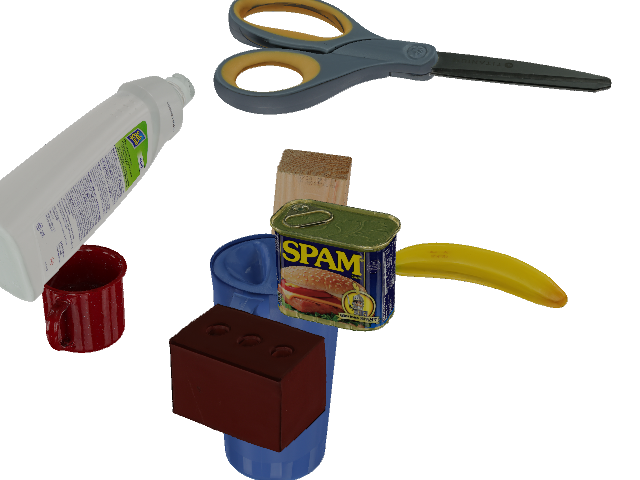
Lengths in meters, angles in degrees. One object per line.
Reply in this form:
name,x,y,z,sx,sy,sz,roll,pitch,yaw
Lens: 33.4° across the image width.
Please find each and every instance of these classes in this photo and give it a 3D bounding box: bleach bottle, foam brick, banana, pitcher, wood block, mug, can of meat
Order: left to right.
mug,-0.249,0.069,1.099,0.093,0.081,0.117,9,32,10
bleach bottle,-0.200,-0.064,0.956,0.068,0.102,0.250,28,54,21
foam brick,-0.042,0.079,0.621,0.078,0.051,0.052,15,28,25
pitcher,-0.050,0.128,1.089,0.149,0.243,0.145,-10,28,-23
wood block,-0.017,-0.003,1.378,0.090,0.206,0.090,7,24,2
can of meat,0.012,0.021,0.865,0.102,0.084,0.057,12,32,21
banana,0.155,0.034,1.099,0.198,0.037,0.069,7,43,12

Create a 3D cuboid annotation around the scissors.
scissors,0.034,-0.081,0.536,0.202,0.096,0.016,21,-37,20
